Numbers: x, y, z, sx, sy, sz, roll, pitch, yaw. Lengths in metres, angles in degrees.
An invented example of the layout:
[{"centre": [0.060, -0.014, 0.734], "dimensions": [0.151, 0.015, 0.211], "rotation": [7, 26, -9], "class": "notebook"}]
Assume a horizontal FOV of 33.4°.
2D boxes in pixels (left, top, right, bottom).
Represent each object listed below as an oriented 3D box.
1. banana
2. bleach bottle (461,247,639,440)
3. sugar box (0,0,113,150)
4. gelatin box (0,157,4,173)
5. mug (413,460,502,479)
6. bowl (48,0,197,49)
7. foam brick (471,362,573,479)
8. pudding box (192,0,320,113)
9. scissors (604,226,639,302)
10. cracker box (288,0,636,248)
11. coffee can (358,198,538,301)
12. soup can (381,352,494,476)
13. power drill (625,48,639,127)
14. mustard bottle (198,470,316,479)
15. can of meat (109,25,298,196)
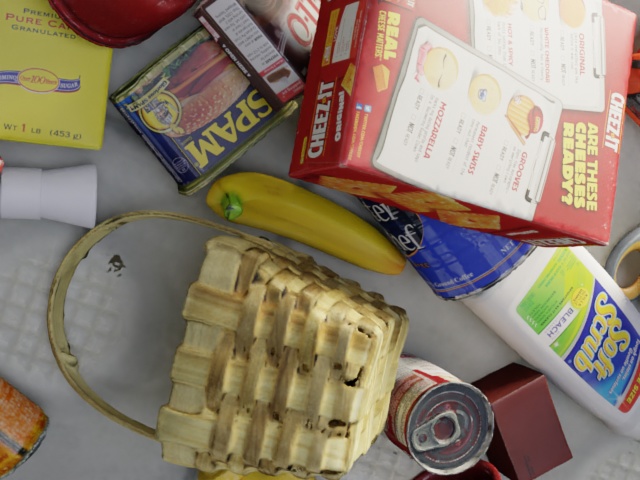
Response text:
[{"centre": [-0.016, -0.012, 0.756], "dimensions": [0.197, 0.070, 0.037], "rotation": [16, 121, -48], "class": "banana"}, {"centre": [0.224, 0.080, 0.863], "dimensions": [0.250, 0.068, 0.102], "rotation": [39, 85, -22], "class": "bleach bottle"}, {"centre": [-0.180, -0.152, 0.699], "dimensions": [0.093, 0.048, 0.176], "rotation": [5, 97, -20], "class": "sugar box"}, {"centre": [-0.234, -0.018, 0.684], "dimensions": [0.030, 0.073, 0.089], "rotation": [23, 90, -20], "class": "gelatin box"}, {"centre": [0.119, 0.233, 0.821], "dimensions": [0.093, 0.117, 0.081], "rotation": [-38, 113, -23], "class": "mug"}, {"centre": [-0.107, -0.200, 0.666], "dimensions": [0.161, 0.055, 0.162], "rotation": [-27, 122, -54], "class": "bowl"}, {"centre": [0.157, 0.146, 0.854], "dimensions": [0.053, 0.051, 0.078], "rotation": [-24, 104, -14], "class": "foam brick"}, {"centre": [-0.029, -0.152, 0.723], "dimensions": [0.090, 0.039, 0.113], "rotation": [48, 39, -18], "class": "pudding box"}, {"centre": [0.280, -0.030, 0.889], "dimensions": [0.096, 0.016, 0.202], "rotation": [-4, 99, -23], "class": "scissors"}, {"centre": [0.096, -0.095, 0.684], "dimensions": [0.213, 0.072, 0.164], "rotation": [14, 81, -30], "class": "cracker box"}, {"centre": [0.083, -0.041, 0.775], "dimensions": [0.102, 0.103, 0.140], "rotation": [-43, 108, -9], "class": "coffee can"}, {"centre": [0.076, 0.126, 0.796], "dimensions": [0.068, 0.102, 0.068], "rotation": [-3, 98, -19], "class": "soup can"}, {"centre": [0.329, -0.156, 0.863], "dimensions": [0.184, 0.057, 0.187], "rotation": [39, 77, -14], "class": "power drill"}, {"centre": [-0.032, 0.220, 0.795], "dimensions": [0.096, 0.058, 0.191], "rotation": [-37, 108, -7], "class": "mustard bottle"}, {"centre": [-0.081, -0.095, 0.736], "dimensions": [0.102, 0.057, 0.084], "rotation": [-41, 106, -10], "class": "can of meat"}]
